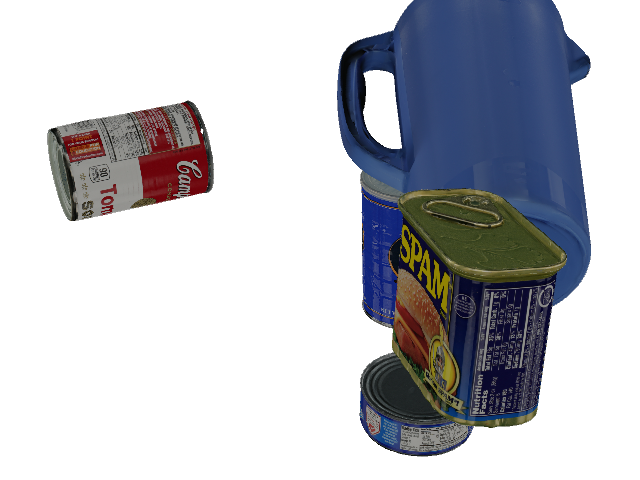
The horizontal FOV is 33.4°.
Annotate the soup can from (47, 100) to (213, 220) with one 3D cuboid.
[{"bbox_3d":[-0.134,-0.057,0.753,0.102,0.068,0.069,-14,5,-20],"label":"soup can"}]

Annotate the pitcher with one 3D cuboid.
[{"bbox_3d":[0.105,-0.067,0.735,0.149,0.242,0.144,-31,-54,29],"label":"pitcher"}]

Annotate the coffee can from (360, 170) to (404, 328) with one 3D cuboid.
[{"bbox_3d":[0.090,0.001,1.021,0.103,0.140,0.103,-1,27,1],"label":"coffee can"}]

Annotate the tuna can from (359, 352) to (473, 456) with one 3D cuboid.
[{"bbox_3d":[0.071,0.118,0.780,0.086,0.034,0.086,1,29,-1],"label":"tuna can"}]

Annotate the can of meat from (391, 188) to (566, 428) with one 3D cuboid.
[{"bbox_3d":[0.072,0.031,0.522,0.057,0.084,0.102,-4,24,-14],"label":"can of meat"}]
